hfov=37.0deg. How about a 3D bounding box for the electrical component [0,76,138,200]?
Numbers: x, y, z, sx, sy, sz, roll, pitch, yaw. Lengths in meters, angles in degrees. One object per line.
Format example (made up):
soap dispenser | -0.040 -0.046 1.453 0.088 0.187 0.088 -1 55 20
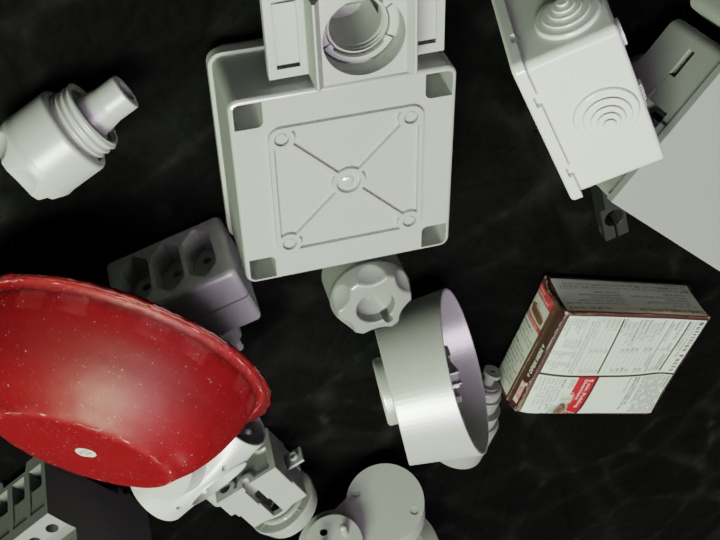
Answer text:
electrical component | -0.130 -0.063 0.487 0.062 0.043 0.043 -34 132 8

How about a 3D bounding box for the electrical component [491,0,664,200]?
electrical component | 0.101 -0.097 0.506 0.048 0.099 0.099 -21 135 16

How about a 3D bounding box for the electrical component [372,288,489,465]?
electrical component | 0.043 0.063 0.625 0.064 0.099 0.099 -14 133 0

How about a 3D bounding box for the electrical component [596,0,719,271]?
electrical component | 0.207 -0.102 0.555 0.105 0.060 0.186 26 111 -35

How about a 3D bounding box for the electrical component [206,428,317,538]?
electrical component | -0.059 0.139 0.687 0.066 0.048 0.055 -33 125 9

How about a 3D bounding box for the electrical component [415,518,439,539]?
electrical component | 0.022 0.210 0.755 0.080 0.080 0.051 -24 138 1

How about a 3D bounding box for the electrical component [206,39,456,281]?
electrical component | -0.013 -0.059 0.525 0.109 0.056 0.108 -11 132 -11

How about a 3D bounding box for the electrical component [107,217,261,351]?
electrical component | -0.087 0.023 0.575 0.066 0.047 0.076 -24 134 1

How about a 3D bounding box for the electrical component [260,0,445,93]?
electrical component | -0.006 -0.116 0.473 0.081 0.063 0.042 -11 134 -11

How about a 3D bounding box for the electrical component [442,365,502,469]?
electrical component | 0.072 0.094 0.698 0.040 0.040 0.078 5 127 -24

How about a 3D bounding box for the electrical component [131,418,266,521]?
electrical component | -0.105 0.112 0.632 0.077 0.044 0.079 -43 168 18

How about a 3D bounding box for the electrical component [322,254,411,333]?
electrical component | 0.000 0.000 0.576 0.043 0.062 0.043 -10 132 -12

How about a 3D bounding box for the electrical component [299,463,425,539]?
electrical component | -0.015 0.180 0.695 0.138 0.052 0.073 -41 159 -14
